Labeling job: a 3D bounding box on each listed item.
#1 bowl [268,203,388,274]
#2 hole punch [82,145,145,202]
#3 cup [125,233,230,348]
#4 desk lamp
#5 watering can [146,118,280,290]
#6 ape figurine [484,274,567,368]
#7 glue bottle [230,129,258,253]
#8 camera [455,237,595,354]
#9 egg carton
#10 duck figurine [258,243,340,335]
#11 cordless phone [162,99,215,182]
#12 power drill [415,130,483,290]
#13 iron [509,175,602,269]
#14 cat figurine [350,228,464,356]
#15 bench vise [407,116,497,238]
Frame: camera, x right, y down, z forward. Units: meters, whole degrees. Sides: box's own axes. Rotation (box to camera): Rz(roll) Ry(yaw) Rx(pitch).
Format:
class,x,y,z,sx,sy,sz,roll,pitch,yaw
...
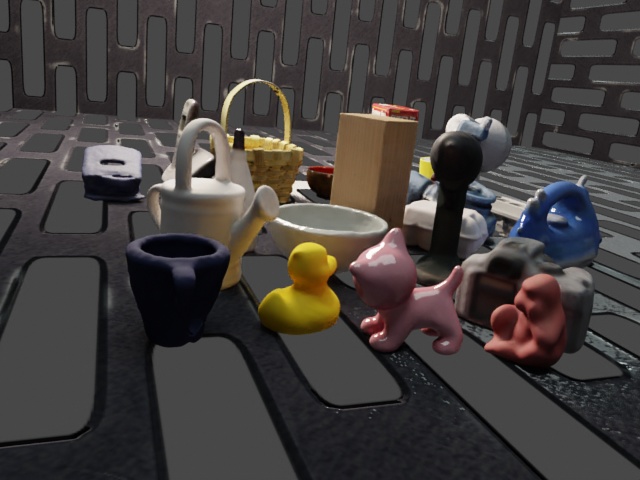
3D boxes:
class,x,y,z,sx,sy,sz,roll,pitch,yaw
bowl,0.007,0.003,0.786,0.167,0.075,0.167,6,16,-1
hole punch,-0.381,-0.124,1.059,0.109,0.091,0.101,0,17,-20
cup,-0.127,0.053,0.516,0.092,0.095,0.117,0,17,-20
desk lamp,0.323,-0.167,1.258,0.117,0.213,0.204,18,20,37
watering can,-0.130,-0.045,0.679,0.173,0.194,0.101,7,16,2
ape figurine,0.211,0.077,0.567,0.076,0.092,0.077,5,16,-5
glue bottle,-0.121,-0.072,0.819,0.077,0.173,0.037,17,19,33
camera,0.250,0.049,0.668,0.142,0.101,0.137,17,19,35
egg carton,0.200,-0.020,0.952,0.150,0.069,0.107,14,17,26
duck figurine,-0.018,0.046,0.601,0.077,0.086,0.105,18,19,36
cordless phone,-0.263,-0.190,1.165,0.094,0.185,0.147,-4,18,-31
power drill,0.176,-0.046,0.777,0.075,0.208,0.230,10,16,15
iron,0.367,-0.029,0.917,0.118,0.141,0.259,20,21,41
cat figurine,0.085,0.048,0.572,0.128,0.118,0.067,3,16,-11
bench vise,0.227,-0.119,1.037,0.207,0.220,0.122,11,16,17
